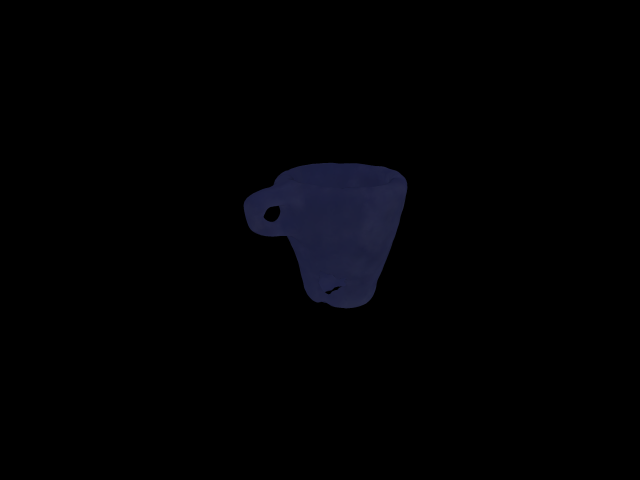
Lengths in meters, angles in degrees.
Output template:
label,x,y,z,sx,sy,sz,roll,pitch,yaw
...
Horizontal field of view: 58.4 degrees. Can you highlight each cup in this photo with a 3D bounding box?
label,x,y,z,sx,sy,sz,roll,pitch,yaw
cup,0.004,0.001,0.400,0.118,0.095,0.091,-12,23,-31
